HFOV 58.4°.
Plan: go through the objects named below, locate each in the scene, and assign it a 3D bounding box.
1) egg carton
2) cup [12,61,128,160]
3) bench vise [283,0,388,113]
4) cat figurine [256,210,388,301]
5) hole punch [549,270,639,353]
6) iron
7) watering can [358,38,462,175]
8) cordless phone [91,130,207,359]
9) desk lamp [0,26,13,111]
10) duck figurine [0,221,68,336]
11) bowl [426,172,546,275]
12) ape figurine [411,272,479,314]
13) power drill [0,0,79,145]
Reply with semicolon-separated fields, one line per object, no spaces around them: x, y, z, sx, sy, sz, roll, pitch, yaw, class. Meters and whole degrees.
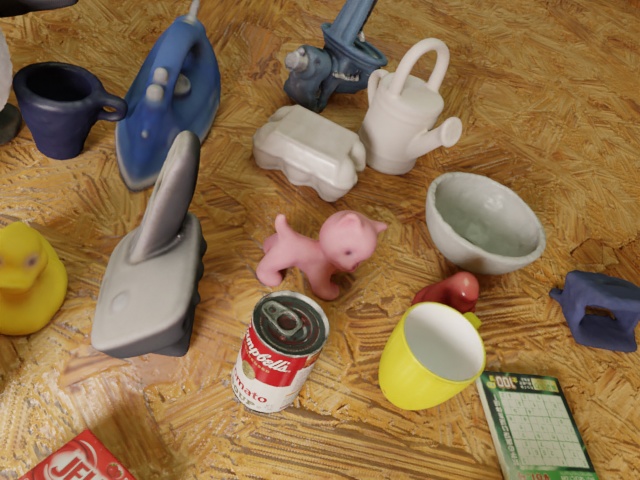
-0.012;-0.119;0.773;0.150;0.069;0.107;26;42;3;egg carton
-0.282;-0.138;0.654;0.118;0.095;0.091;10;44;-14;cup
0.044;-0.303;0.872;0.121;0.219;0.208;30;43;7;bench vise
0.006;0.002;0.624;0.128;0.117;0.067;14;43;-11;cat figurine
0.369;0.077;0.730;0.109;0.091;0.101;10;44;-15;hole punch
-0.188;-0.190;0.713;0.119;0.141;0.258;15;43;-10;iron
0.132;-0.193;0.819;0.172;0.194;0.101;36;44;13;watering can
-0.143;0.006;0.505;0.094;0.185;0.147;7;45;-17;cordless phone
-0.373;-0.096;0.484;0.118;0.213;0.203;29;43;6;desk lamp
-0.267;0.020;0.509;0.078;0.086;0.104;3;46;-21;duck figurine
0.206;-0.011;0.758;0.168;0.074;0.167;13;44;-12;bowl
0.144;0.072;0.635;0.078;0.092;0.076;1;47;-22;ape figurine
-0.371;-0.207;0.599;0.230;0.208;0.075;7;45;-17;power drill
